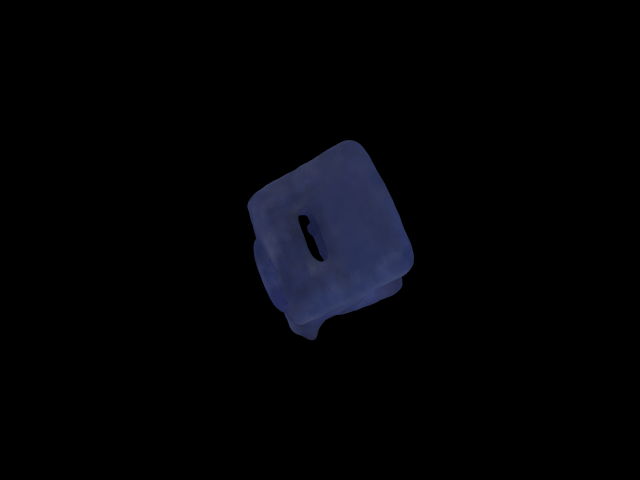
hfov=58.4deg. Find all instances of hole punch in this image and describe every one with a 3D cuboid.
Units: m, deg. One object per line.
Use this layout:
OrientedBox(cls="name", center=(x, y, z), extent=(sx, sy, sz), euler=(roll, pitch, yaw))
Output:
OrientedBox(cls="hole punch", center=(0.004, 0.001, 0.400), extent=(0.101, 0.091, 0.108), euler=(-21, 72, -7))
